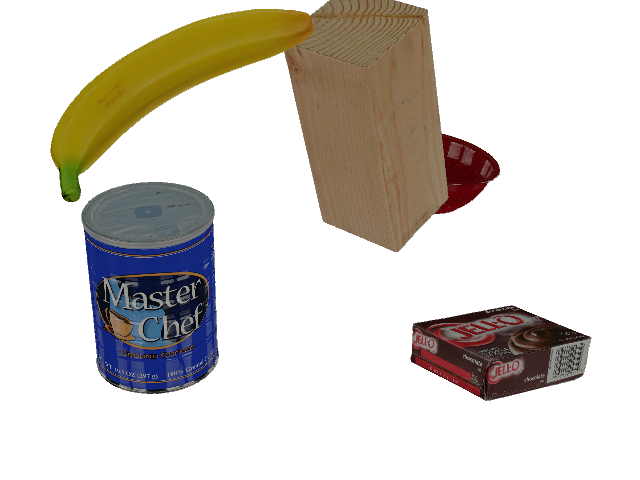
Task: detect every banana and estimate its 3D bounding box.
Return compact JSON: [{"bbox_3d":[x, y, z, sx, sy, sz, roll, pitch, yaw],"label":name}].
[{"bbox_3d":[-0.095,-0.094,0.658,0.070,0.197,0.037,41,-23,23],"label":"banana"}]

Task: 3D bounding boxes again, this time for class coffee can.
[{"bbox_3d":[-0.135,0.037,0.863,0.103,0.140,0.103,1,29,-1],"label":"coffee can"}]

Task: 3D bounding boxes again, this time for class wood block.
[{"bbox_3d":[0.045,-0.102,0.936,0.091,0.206,0.090,24,55,33],"label":"wood block"}]

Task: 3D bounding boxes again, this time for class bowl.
[{"bbox_3d":[0.118,-0.074,1.211,0.162,0.055,0.162,8,26,-4],"label":"bowl"}]

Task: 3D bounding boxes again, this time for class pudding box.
[{"bbox_3d":[0.142,0.087,0.846,0.113,0.039,0.090,-5,17,-35],"label":"pudding box"}]
